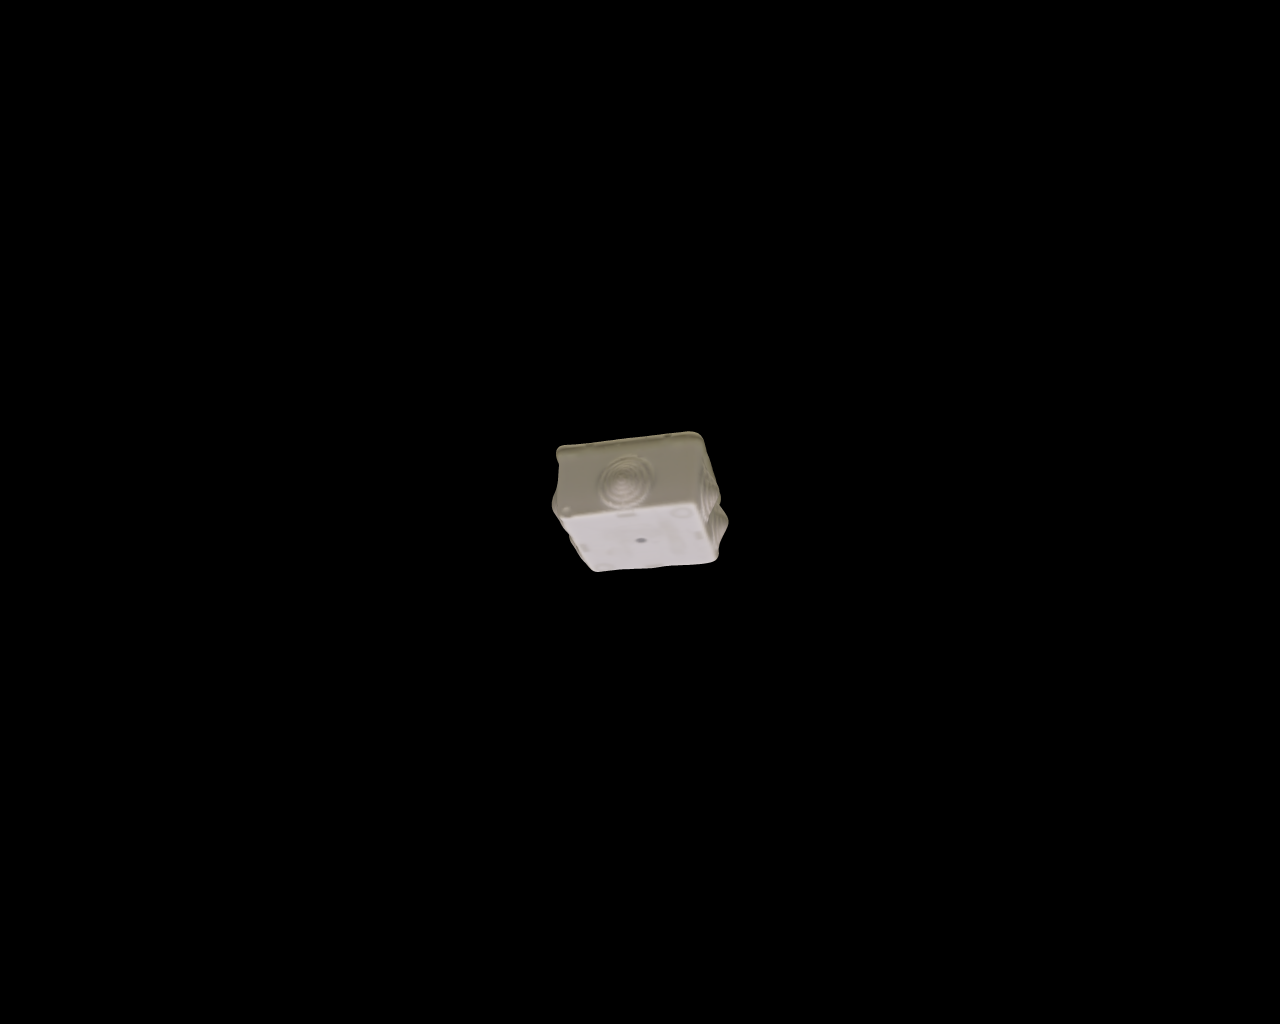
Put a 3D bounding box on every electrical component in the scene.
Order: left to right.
[{"bbox_3d":[0.001,-0.003,0.650,0.100,0.048,0.099,-5,-28,10],"label":"electrical component"}]
